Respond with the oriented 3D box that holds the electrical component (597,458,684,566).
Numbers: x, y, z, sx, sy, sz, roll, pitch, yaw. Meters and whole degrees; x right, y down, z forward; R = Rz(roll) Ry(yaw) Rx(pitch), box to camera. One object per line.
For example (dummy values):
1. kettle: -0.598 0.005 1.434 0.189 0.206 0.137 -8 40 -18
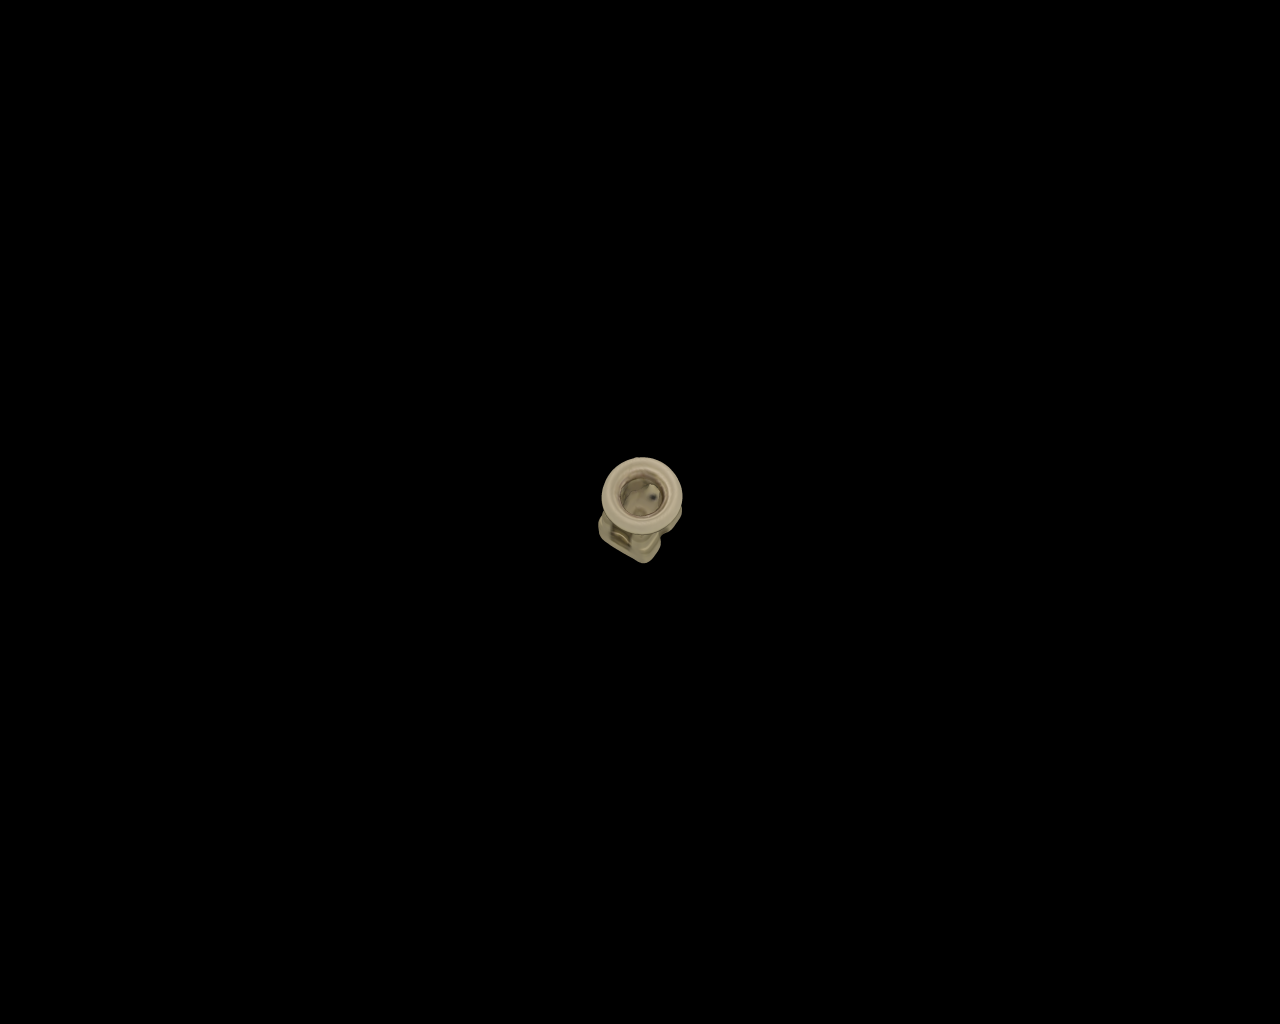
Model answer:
1. electrical component: 0.001 -0.003 0.650 0.048 0.066 0.055 30 -19 12
